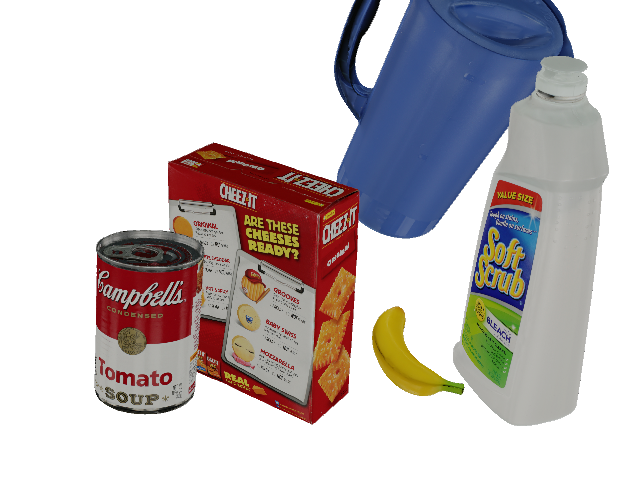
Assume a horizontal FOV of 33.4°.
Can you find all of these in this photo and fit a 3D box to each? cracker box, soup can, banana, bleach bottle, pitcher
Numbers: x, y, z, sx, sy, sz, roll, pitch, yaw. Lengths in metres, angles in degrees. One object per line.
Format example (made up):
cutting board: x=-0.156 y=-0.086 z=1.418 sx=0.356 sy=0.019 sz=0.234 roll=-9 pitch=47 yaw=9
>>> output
cracker box: x=-0.052 y=0.037 z=0.957 sx=0.164 sy=0.214 sz=0.072 roll=20 pitch=33 yaw=29
soup can: x=-0.112 y=0.052 z=0.688 sx=0.068 sy=0.102 sz=0.068 roll=5 pitch=19 yaw=-2
banana: x=0.095 y=0.130 z=1.234 sx=0.069 sy=0.037 sz=0.198 roll=7 pitch=22 yaw=-21
bleach bottle: x=0.143 y=-0.002 z=0.715 sx=0.068 sy=0.251 sz=0.103 roll=-10 pitch=32 yaw=-18
pitcher: x=0.093 y=-0.121 z=0.939 sx=0.144 sy=0.149 sz=0.243 roll=-8 pitch=-36 yaw=-32
